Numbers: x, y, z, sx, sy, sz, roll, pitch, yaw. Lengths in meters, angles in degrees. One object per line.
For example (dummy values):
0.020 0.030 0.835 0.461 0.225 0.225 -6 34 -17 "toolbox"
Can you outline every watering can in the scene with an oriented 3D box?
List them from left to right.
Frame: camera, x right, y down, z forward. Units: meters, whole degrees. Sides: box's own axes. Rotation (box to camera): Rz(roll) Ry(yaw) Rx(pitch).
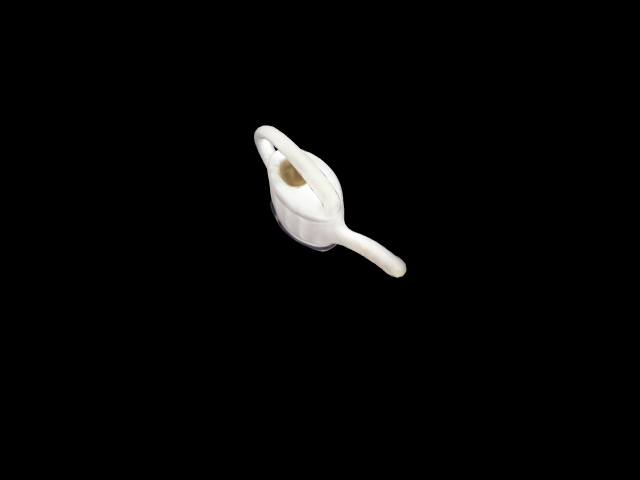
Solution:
0.003 -0.043 0.850 0.105 0.351 0.220 -37 -18 -13 "watering can"
